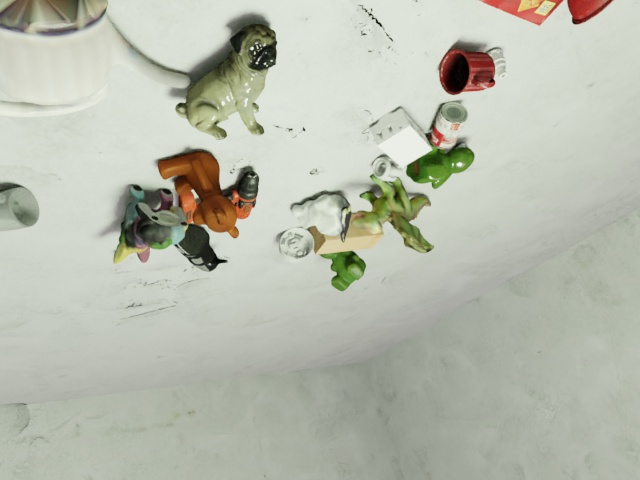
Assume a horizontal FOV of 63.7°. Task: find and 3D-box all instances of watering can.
[{"bbox_3d":[-0.349,-0.279,0.763,0.351,0.105,0.219,-20,158,-31],"label":"watering can"}]

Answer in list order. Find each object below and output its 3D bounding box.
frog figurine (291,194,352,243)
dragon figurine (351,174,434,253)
[{"bbox_3d":[0.004,-0.073,1.447,0.160,0.125,0.134,14,151,15],"label":"frog figurine"},{"bbox_3d":[0.238,-0.057,1.460,0.410,0.248,0.120,6,139,-39],"label":"dragon figurine"}]
